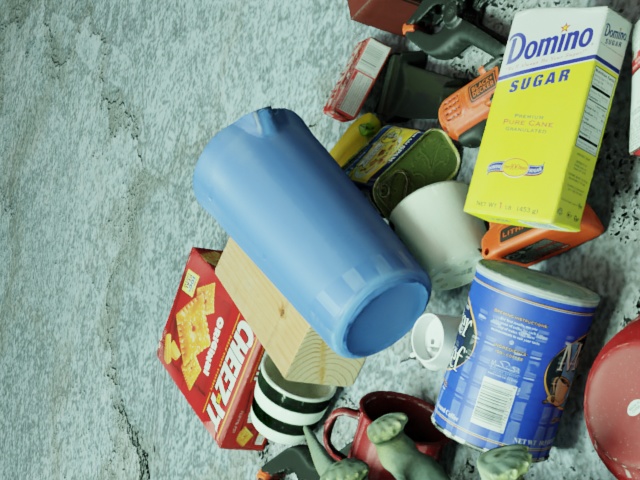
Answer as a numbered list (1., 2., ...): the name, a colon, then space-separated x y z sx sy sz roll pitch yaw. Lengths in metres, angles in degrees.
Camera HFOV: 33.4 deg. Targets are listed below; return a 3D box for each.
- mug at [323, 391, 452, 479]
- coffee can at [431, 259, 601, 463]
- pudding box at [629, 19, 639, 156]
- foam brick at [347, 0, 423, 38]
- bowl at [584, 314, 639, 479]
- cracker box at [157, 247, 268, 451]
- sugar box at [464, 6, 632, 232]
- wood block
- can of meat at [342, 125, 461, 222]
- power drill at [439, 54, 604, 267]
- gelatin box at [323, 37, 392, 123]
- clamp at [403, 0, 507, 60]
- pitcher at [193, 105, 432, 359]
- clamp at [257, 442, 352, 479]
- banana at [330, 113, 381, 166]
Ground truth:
1. mug: 0.059 0.196 1.000 0.093 0.117 0.081 -59 -14 -70
2. coffee can: 0.160 0.097 0.879 0.103 0.102 0.140 28 106 55
3. pudding box: 0.264 -0.124 0.802 0.090 0.039 0.113 96 177 -83
4. foam brick: 0.074 -0.255 1.114 0.051 0.078 0.053 -39 49 45
5. bowl: 0.249 0.122 0.785 0.162 0.055 0.162 -18 68 53
6. cracker box: -0.115 0.128 1.302 0.214 0.072 0.164 43 118 50
7. sugar box: 0.182 -0.098 0.858 0.094 0.048 0.176 10 87 47
8. wood block: -0.028 0.061 1.176 0.206 0.090 0.091 51 122 48
9. can of meat: 0.074 -0.068 1.056 0.102 0.057 0.084 -44 28 -15
10. power drill: 0.188 -0.082 0.925 0.185 0.057 0.187 -32 55 45
11. gelatin box: 0.038 -0.171 1.148 0.089 0.030 0.073 -62 10 1
12. clamp: 0.143 -0.210 1.037 0.172 0.039 0.120 -21 59 56
13. pitcher: -0.007 0.001 1.005 0.145 0.149 0.243 -48 55 12
14. clamp: -0.006 0.283 1.134 0.210 0.036 0.164 -7 77 57
15. banana: 0.018 -0.084 1.167 0.037 0.069 0.198 54 140 12
